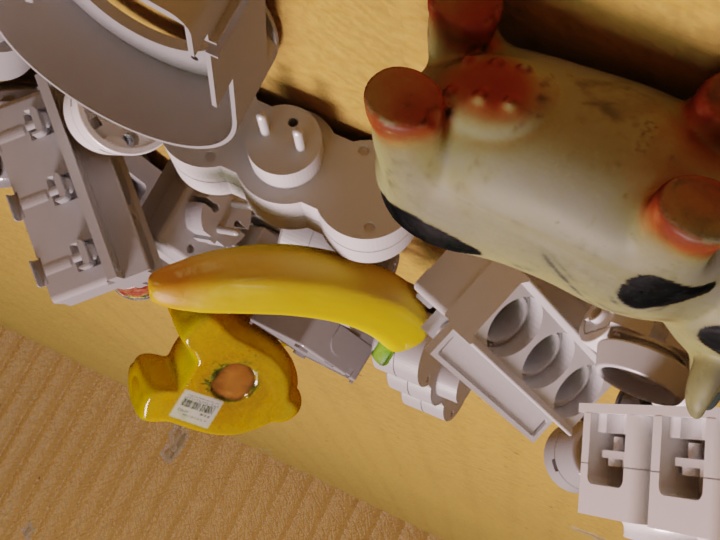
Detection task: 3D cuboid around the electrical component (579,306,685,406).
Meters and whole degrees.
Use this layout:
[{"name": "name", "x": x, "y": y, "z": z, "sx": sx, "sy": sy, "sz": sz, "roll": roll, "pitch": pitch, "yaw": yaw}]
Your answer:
[{"name": "electrical component", "x": 0.147, "y": 0.039, "z": 0.559, "sx": 0.065, "sy": 0.044, "sz": 0.044, "roll": 36, "pitch": 163, "yaw": -14}]

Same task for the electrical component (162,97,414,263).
[{"name": "electrical component", "x": -0.036, "y": -0.056, "z": 0.526, "sx": 0.138, "sy": 0.052, "sz": 0.073, "roll": 24, "pitch": 165, "yaw": 10}]

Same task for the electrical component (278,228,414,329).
[{"name": "electrical component", "x": 0.000, "y": 0.000, "z": 0.652, "sx": 0.074, "sy": 0.052, "sz": 0.138, "roll": 24, "pitch": 165, "yaw": 12}]

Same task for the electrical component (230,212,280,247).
[{"name": "electrical component", "x": -0.062, "y": -0.011, "z": 0.714, "sx": 0.048, "sy": 0.055, "sz": 0.066, "roll": 9, "pitch": 157, "yaw": 49}]

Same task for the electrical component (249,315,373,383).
[{"name": "electrical component", "x": -0.034, "y": 0.036, "z": 0.827, "sx": 0.062, "sy": 0.061, "sz": 0.096, "roll": 38, "pitch": 170, "yaw": -35}]

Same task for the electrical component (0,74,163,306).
[{"name": "electrical component", "x": -0.168, "y": -0.045, "z": 0.628, "sx": 0.078, "sy": 0.063, "sz": 0.121, "roll": 72, "pitch": 178, "yaw": -86}]

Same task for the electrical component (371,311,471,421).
[{"name": "electrical component", "x": 0.063, "y": 0.075, "z": 0.795, "sx": 0.074, "sy": 0.052, "sz": 0.138, "roll": 20, "pitch": 163, "yaw": 24}]

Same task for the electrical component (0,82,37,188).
[{"name": "electrical component", "x": -0.267, "y": -0.078, "z": 0.667, "sx": 0.150, "sy": 0.061, "sz": 0.089, "roll": -15, "pitch": -161, "yaw": -42}]

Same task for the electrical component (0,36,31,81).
[{"name": "electrical component", "x": -0.187, "y": -0.130, "z": 0.554, "sx": 0.043, "sy": 0.043, "sz": 0.081, "roll": 30, "pitch": 165, "yaw": -12}]

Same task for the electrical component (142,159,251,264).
[{"name": "electrical component", "x": -0.094, "y": -0.035, "z": 0.669, "sx": 0.077, "sy": 0.065, "sz": 0.047, "roll": 10, "pitch": 157, "yaw": 47}]

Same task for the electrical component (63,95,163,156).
[{"name": "electrical component", "x": -0.130, "y": -0.088, "z": 0.579, "sx": 0.055, "sy": 0.055, "sz": 0.047, "roll": 34, "pitch": 167, "yaw": -24}]

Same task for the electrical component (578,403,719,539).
[{"name": "electrical component", "x": 0.207, "y": 0.101, "z": 0.493, "sx": 0.186, "sy": 0.060, "sz": 0.105, "roll": 8, "pitch": 172, "yaw": -20}]

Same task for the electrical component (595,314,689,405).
[{"name": "electrical component", "x": 0.141, "y": 0.030, "z": 0.507, "sx": 0.066, "sy": 0.055, "sz": 0.048, "roll": 23, "pitch": 164, "yaw": 15}]

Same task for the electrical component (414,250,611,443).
[{"name": "electrical component", "x": 0.087, "y": 0.035, "z": 0.597, "sx": 0.121, "sy": 0.078, "sz": 0.063, "roll": 42, "pitch": -179, "yaw": -44}]

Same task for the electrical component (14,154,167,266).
[{"name": "electrical component", "x": -0.154, "y": -0.037, "z": 0.771, "sx": 0.089, "sy": 0.061, "sz": 0.150, "roll": 11, "pitch": 158, "yaw": 47}]

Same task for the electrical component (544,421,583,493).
[{"name": "electrical component", "x": 0.176, "y": 0.142, "z": 0.825, "sx": 0.055, "sy": 0.055, "sz": 0.047, "roll": 28, "pitch": 162, "yaw": -5}]
